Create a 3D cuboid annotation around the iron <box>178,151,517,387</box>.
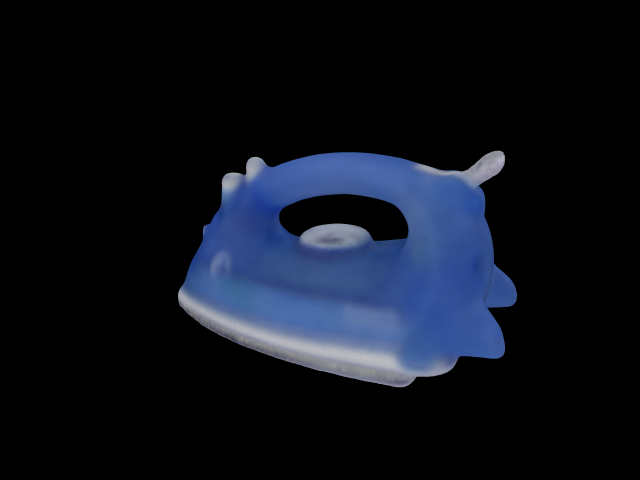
[{"bbox_3d":[0.004,0.001,0.400,0.257,0.141,0.119,7,19,21],"label":"iron"}]
